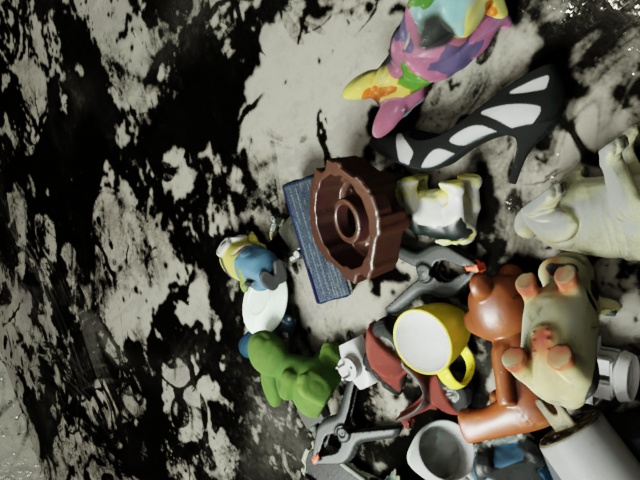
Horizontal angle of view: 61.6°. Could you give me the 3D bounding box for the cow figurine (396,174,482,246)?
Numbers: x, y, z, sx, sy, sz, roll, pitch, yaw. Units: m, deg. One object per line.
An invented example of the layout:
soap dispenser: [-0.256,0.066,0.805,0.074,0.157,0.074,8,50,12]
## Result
cow figurine: [0.139,-0.043,0.746,0.168,0.068,0.098,6,109,42]

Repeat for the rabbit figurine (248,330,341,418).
rabbit figurine: [-0.049,0.220,0.935,0.170,0.121,0.159,32,142,11]

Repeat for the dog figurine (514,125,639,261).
dog figurine: [0.323,0.001,0.559,0.190,0.121,0.172,54,142,9]

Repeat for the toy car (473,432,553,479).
toy car: [0.250,0.325,0.698,0.109,0.103,0.161,-17,82,3]

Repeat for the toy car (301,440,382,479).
toy car: [0.048,0.422,0.932,0.202,0.056,0.073,22,92,38]

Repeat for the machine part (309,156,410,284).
machine part: [0.049,-0.030,0.755,0.180,0.056,0.179,32,129,49]

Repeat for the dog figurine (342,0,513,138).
dog figurine: [0.115,-0.230,0.655,0.219,0.191,0.108,-43,76,23]

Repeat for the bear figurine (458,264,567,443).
bear figurine: [0.222,0.138,0.675,0.132,0.120,0.196,-33,75,45]

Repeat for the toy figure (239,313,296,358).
toy figure: [-0.094,0.176,1.010,0.154,0.058,0.064,-33,83,36]

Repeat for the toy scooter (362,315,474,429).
toy scooter: [0.129,0.209,0.806,0.184,0.075,0.135,40,125,23]

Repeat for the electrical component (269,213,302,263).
electrical component: [-0.045,-0.008,0.931,0.078,0.045,0.102,-43,71,41]

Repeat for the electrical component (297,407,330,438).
electrical component: [-0.014,0.318,0.992,0.063,0.021,0.094,-44,70,39]

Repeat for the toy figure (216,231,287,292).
toy figure: [-0.127,0.047,0.974,0.180,0.082,0.089,25,120,49]

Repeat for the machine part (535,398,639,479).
machine part: [0.310,0.267,0.552,0.079,0.079,0.243,-47,67,38]

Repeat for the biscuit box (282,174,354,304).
biscuit box: [-0.002,-0.003,0.869,0.063,0.059,0.202,-16,88,6]

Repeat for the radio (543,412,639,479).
radio: [0.381,0.264,0.590,0.230,0.073,0.131,-22,85,44]

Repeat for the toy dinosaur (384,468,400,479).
toy dinosaur: [0.197,0.438,0.758,0.405,0.131,0.192,-4,89,21]

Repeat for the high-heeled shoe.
high-heeled shoe: [0.173,-0.158,0.680,0.249,0.086,0.145,19,109,33]

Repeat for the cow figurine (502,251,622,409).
cow figurine: [0.269,0.089,0.584,0.086,0.195,0.127,-16,126,40]

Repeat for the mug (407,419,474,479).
mug: [0.178,0.315,0.777,0.110,0.081,0.107,32,154,7]
